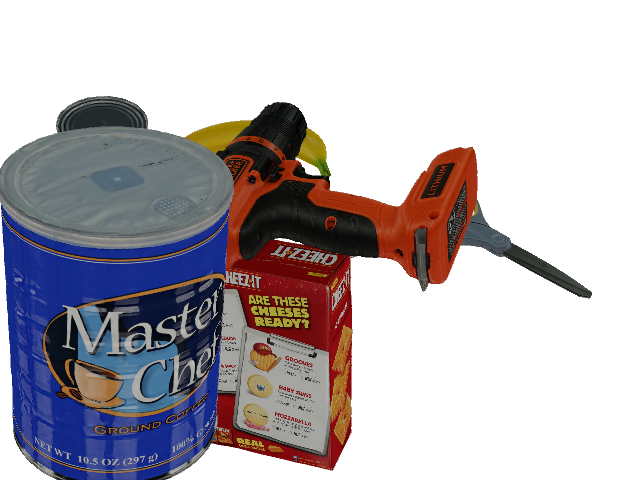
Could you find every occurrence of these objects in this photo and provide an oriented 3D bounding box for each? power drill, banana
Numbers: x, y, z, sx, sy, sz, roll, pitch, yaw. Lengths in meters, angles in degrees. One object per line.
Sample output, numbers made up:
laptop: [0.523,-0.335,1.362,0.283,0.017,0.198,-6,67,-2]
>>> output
power drill: [0.011,-0.036,0.749,0.188,0.057,0.184,6,41,19]
banana: [-0.075,-0.117,1.272,0.198,0.037,0.069,8,40,16]

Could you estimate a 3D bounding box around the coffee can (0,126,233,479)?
coffee can: [-0.096,0.031,0.505,0.102,0.140,0.103,5,31,-3]

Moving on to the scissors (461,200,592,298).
scissors: [0.140,0.007,0.956,0.096,0.016,0.202,-25,47,-18]

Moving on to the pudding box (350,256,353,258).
pudding box: [0.041,-0.011,1.623,0.113,0.039,0.090,-21,32,-29]

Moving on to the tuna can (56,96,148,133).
tuna can: [-0.208,-0.100,1.021,0.086,0.034,0.086,3,44,-3]

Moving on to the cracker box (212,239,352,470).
cracker box: [-0.055,0.102,1.009,0.164,0.214,0.072,9,32,17]
